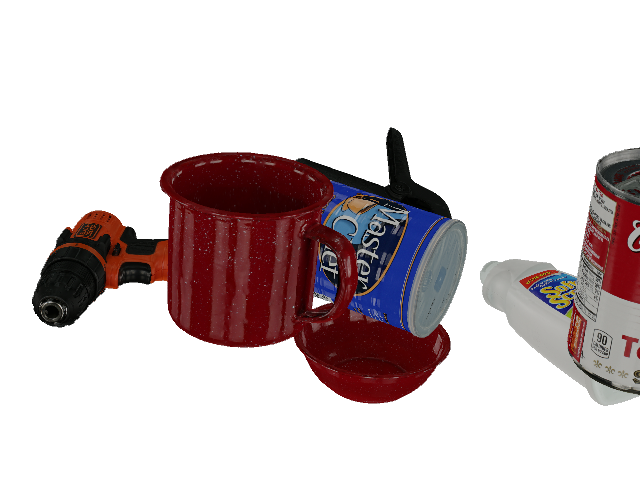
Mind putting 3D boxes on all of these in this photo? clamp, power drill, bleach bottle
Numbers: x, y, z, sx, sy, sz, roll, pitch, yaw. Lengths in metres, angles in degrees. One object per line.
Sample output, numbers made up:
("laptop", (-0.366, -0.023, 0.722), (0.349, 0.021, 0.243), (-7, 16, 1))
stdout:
("clamp", (0.077, -0.050, 1.254), (0.164, 0.036, 0.210), (-16, 52, -29))
("power drill", (-0.136, 0.029, 0.898), (0.187, 0.057, 0.184), (8, 23, -2))
("bleach bottle", (0.223, 0.070, 1.010), (0.102, 0.068, 0.251), (-14, 21, -20))

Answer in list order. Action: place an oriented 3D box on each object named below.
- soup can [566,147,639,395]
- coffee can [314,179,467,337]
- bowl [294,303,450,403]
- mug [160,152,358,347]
("soup can", (0.159, 0.015, 0.516), (0.068, 0.102, 0.068), (2, 27, -1))
("coffee can", (0.041, 0.011, 0.911), (0.140, 0.103, 0.102), (19, 8, 24))
("bowl", (0.052, 0.121, 1.106), (0.162, 0.055, 0.162), (2, 25, -1))
("mug", (-0.032, 0.009, 0.580), (0.117, 0.081, 0.093), (17, 27, 25))
